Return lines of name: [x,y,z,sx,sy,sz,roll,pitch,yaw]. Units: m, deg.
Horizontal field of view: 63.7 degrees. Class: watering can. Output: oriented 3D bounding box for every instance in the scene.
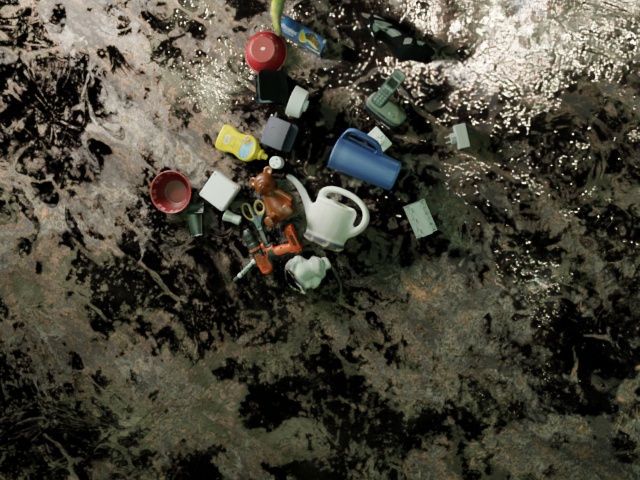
watering can: [0.006,-0.093,1.852,0.349,0.223,0.104,23,7,18]

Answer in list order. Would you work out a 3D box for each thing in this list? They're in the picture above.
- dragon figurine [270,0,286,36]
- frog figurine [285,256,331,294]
dragon figurine: [-0.117,-0.925,1.799,0.243,0.412,0.121,-22,-6,0]
frog figurine: [-0.045,0.110,1.882,0.161,0.138,0.120,-38,-10,-27]
